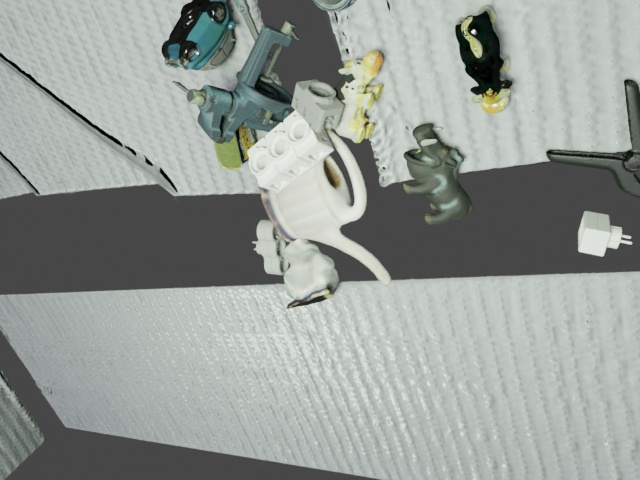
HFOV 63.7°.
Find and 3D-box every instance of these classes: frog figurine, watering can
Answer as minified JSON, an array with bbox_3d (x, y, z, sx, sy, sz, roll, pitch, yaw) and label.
[{"bbox_3d":[-0.030,0.062,1.166,0.135,0.123,0.162,-34,64,46],"label":"frog figurine"},{"bbox_3d":[0.003,-0.052,1.038,0.222,0.105,0.348,-20,89,33],"label":"watering can"}]
